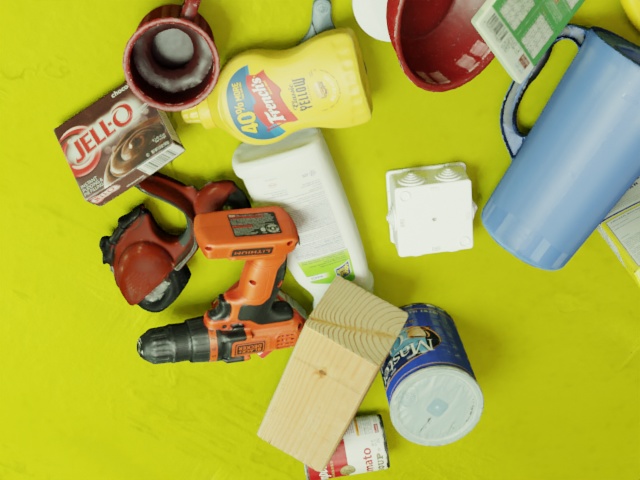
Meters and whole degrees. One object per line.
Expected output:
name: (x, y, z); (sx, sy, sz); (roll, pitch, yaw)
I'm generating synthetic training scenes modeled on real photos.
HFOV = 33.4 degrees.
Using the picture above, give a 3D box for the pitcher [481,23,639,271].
pitcher: (0.266, -0.097, 1.117); (0.144, 0.149, 0.243); (17, 118, -30)

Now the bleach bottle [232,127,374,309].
bleach bottle: (-0.008, 0.001, 1.169); (0.102, 0.068, 0.251); (-14, 121, 10)

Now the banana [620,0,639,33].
banana: (0.374, -0.218, 1.100); (0.197, 0.037, 0.070); (25, 134, -13)

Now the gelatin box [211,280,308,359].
gelatin box: (-0.070, 0.083, 1.221); (0.073, 0.030, 0.089); (-40, 114, 15)

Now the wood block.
wood block: (0.010, 0.152, 1.181); (0.091, 0.090, 0.206); (29, 134, 6)

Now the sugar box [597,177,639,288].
sugar box: (0.352, -0.012, 1.129); (0.093, 0.176, 0.048); (-27, 114, 9)

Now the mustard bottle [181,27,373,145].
mustard bottle: (-0.048, -0.148, 1.080); (0.192, 0.058, 0.096); (-11, 114, 12)

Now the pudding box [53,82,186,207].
pudding box: (-0.205, -0.101, 1.087); (0.113, 0.039, 0.090); (-31, 73, 8)

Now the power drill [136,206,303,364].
power drill: (-0.100, 0.054, 1.121); (0.184, 0.057, 0.188); (-8, 135, -19)

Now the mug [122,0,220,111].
mug: (-0.141, -0.194, 1.048); (0.093, 0.081, 0.117); (16, 114, -12)

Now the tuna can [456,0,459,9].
tuna can: (0.177, -0.238, 1.081); (0.086, 0.034, 0.086); (-2, 117, -4)

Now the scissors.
scissors: (0.019, -0.224, 1.082); (0.096, 0.016, 0.202); (14, 115, -9)

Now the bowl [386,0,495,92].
bowl: (0.116, -0.225, 1.010); (0.161, 0.055, 0.162); (-22, 129, -30)

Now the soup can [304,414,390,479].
soup can: (0.029, 0.252, 1.293); (0.102, 0.068, 0.068); (-9, 117, -1)

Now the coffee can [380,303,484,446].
coffee can: (0.120, 0.150, 1.209); (0.102, 0.140, 0.103); (-2, 117, -4)
